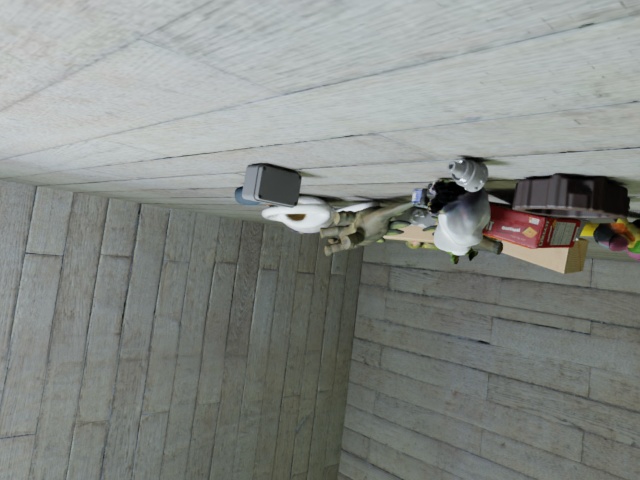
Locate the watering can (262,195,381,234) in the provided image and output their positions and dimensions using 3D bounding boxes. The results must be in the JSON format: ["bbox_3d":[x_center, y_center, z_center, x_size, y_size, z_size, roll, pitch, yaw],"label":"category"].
[{"bbox_3d":[0.005,-0.078,1.541,0.347,0.104,0.223,-2,-6,5],"label":"watering can"}]

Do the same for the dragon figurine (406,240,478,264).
[{"bbox_3d":[0.467,-0.012,1.865,0.412,0.121,0.244,-9,19,-41],"label":"dragon figurine"}]

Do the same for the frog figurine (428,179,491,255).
[{"bbox_3d":[0.269,-0.031,0.972,0.122,0.156,0.140,-23,31,9],"label":"frog figurine"}]
